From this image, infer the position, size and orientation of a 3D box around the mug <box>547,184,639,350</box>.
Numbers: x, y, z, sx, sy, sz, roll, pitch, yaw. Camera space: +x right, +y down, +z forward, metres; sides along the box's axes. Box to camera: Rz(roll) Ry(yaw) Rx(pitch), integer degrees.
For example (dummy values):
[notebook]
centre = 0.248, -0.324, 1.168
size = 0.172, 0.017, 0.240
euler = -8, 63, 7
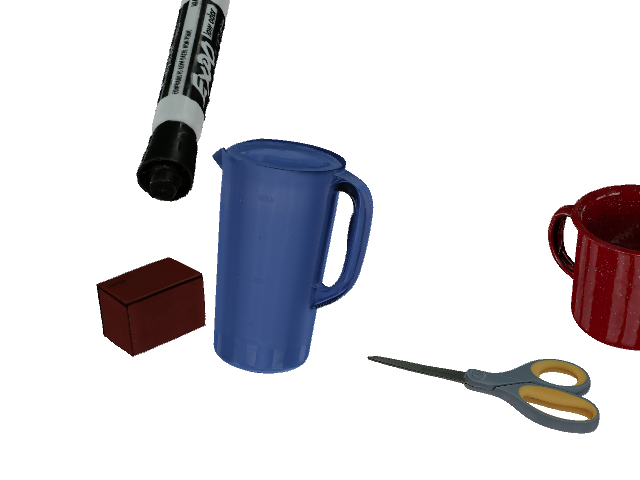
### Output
[mug]
centre = 0.204, 0.015, 0.723
size = 0.117, 0.081, 0.093
euler = 26, 41, 38

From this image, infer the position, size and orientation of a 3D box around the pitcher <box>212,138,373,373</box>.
[pitcher]
centre = -0.043, 0.019, 1.159
size = 0.144, 0.243, 0.149
euler = 0, 19, -23

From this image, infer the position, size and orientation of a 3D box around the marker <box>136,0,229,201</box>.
[marker]
centre = -0.049, -0.057, 0.390
size = 0.020, 0.020, 0.121
euler = 0, 43, 3

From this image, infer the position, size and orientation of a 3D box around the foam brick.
[foam brick]
centre = -0.146, 0.056, 0.925
size = 0.078, 0.051, 0.053
euler = -22, 30, -34

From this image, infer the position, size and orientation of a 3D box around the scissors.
[scissors]
centre = 0.151, 0.116, 0.943
size = 0.202, 0.016, 0.096
euler = 20, 32, 21
